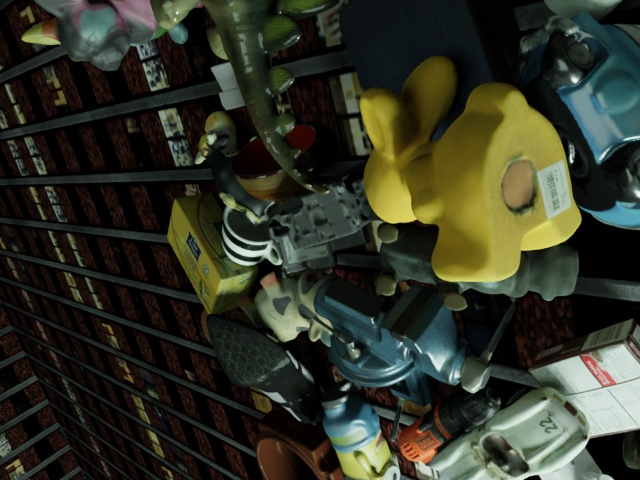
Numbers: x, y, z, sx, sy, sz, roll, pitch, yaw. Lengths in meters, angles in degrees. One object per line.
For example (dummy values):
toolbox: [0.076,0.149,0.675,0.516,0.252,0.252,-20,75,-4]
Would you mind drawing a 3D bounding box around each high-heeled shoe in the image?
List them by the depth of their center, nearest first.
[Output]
high-heeled shoe: [-0.075,0.190,0.821,0.248,0.086,0.145,49,178,-6]

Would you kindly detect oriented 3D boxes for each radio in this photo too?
radio: [0.115,-0.134,0.487,0.131,0.073,0.229,-14,102,49]

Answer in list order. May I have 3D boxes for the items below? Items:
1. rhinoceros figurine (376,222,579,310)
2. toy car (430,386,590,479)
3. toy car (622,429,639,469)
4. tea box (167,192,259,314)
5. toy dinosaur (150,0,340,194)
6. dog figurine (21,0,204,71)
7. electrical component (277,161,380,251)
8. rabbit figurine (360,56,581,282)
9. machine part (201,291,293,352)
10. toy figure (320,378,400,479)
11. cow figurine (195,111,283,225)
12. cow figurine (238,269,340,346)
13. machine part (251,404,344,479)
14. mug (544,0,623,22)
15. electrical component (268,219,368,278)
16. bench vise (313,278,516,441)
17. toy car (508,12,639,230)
rhinoceros figurine: [0.143,0.022,0.518,0.191,0.112,0.073,6,97,30]
toy car: [0.193,0.223,0.569,0.073,0.056,0.201,47,129,14]
toy car: [0.346,0.267,0.515,0.089,0.053,0.202,2,114,41]
tea box: [-0.171,0.019,0.839,0.170,0.068,0.098,54,141,28]
toy dinosaur: [-0.075,-0.263,0.529,0.199,0.105,0.471,-12,88,44]
dog figurine: [-0.257,-0.298,0.646,0.108,0.219,0.191,-29,92,46]
electrical component: [0.034,-0.046,0.586,0.134,0.115,0.058,-20,103,48]
rabbit figurine: [0.087,-0.052,0.423,0.173,0.122,0.162,6,127,63]
machine part: [-0.124,0.166,0.918,0.180,0.056,0.179,22,127,33]
toy figure: [0.056,0.299,0.801,0.089,0.082,0.180,-21,100,47]
cow figurine: [-0.115,-0.095,0.718,0.167,0.098,0.068,47,141,9]
cow figurine: [-0.029,0.096,0.758,0.127,0.085,0.195,54,142,3]
machine part: [-0.020,0.390,0.926,0.201,0.087,0.201,10,121,41]
mug: [0.189,-0.204,0.355,0.081,0.109,0.107,35,178,18]
electrical component: [-0.001,-0.002,0.691,0.119,0.048,0.074,-17,103,6]
bench vise: [0.102,0.136,0.635,0.224,0.129,0.240,12,142,30]
toy car: [0.216,-0.094,0.388,0.161,0.103,0.109,62,-179,-2]
